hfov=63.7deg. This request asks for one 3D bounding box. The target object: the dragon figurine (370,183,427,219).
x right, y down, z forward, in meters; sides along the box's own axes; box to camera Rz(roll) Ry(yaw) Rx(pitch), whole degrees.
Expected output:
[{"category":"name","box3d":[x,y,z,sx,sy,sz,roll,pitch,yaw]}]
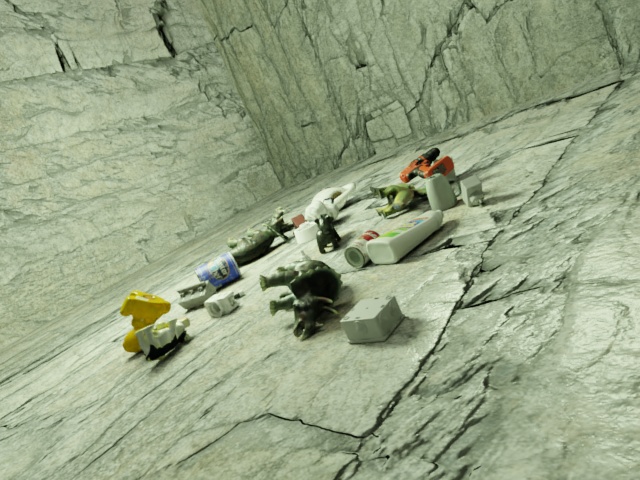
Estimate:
[{"category":"dragon figurine","box3d":[0.313,-0.157,1.763,0.243,0.121,0.413,-18,13,-7]}]

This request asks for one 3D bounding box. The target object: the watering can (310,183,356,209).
[{"category":"watering can","box3d":[0.012,-0.151,2.306,0.350,0.103,0.224,-37,14,-14]}]

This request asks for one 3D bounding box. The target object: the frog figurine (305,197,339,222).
[{"category":"frog figurine","box3d":[0.006,-0.103,2.053,0.137,0.121,0.161,0,14,4]}]
